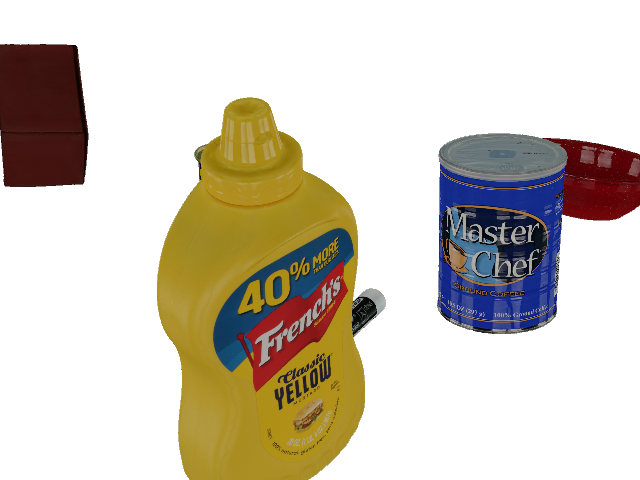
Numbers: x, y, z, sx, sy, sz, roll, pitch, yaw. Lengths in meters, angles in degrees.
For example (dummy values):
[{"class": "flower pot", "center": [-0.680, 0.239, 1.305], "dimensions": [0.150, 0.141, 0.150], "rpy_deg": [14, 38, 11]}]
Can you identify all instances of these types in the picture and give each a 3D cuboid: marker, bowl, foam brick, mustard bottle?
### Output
[{"class": "marker", "center": [0.010, 0.062, 0.695], "dimensions": [0.020, 0.020, 0.120], "rpy_deg": [0, 19, 29]}, {"class": "bowl", "center": [0.280, -0.062, 1.132], "dimensions": [0.162, 0.055, 0.162], "rpy_deg": [6, 20, -2]}, {"class": "foam brick", "center": [-0.177, -0.079, 0.676], "dimensions": [0.051, 0.078, 0.053], "rpy_deg": [-3, -36, -17]}, {"class": "mustard bottle", "center": [-0.025, 0.025, 0.469], "dimensions": [0.096, 0.192, 0.058], "rpy_deg": [-29, 43, -30]}]

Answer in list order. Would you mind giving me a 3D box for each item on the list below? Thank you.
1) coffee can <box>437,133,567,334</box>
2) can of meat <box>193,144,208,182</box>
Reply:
[{"class": "coffee can", "center": [0.149, -0.008, 0.889], "dimensions": [0.103, 0.140, 0.103], "rpy_deg": [-2, 23, 1]}, {"class": "can of meat", "center": [-0.064, -0.030, 0.928], "dimensions": [0.057, 0.084, 0.102], "rpy_deg": [-21, 37, -33]}]
